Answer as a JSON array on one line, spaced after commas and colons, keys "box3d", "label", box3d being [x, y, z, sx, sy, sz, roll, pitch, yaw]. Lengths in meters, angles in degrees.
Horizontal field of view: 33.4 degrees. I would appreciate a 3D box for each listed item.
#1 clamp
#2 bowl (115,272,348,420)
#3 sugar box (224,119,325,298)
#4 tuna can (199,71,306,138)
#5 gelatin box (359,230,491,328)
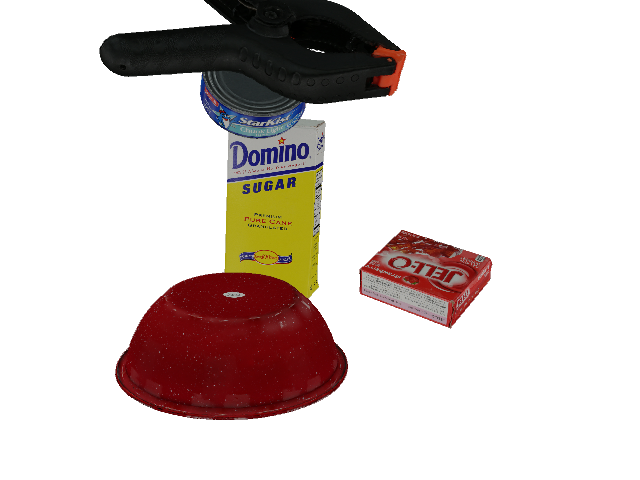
[{"box3d": [-0.040, -0.115, 0.622, 0.171, 0.120, 0.039, 21, -35, 11], "label": "clamp"}, {"box3d": [-0.060, 0.062, 0.734, 0.162, 0.055, 0.162, 1, 18, 0], "label": "bowl"}, {"box3d": [-0.047, -0.034, 1.071, 0.093, 0.176, 0.048, 5, 16, 12], "label": "sugar box"}, {"box3d": [-0.051, -0.122, 0.831, 0.086, 0.086, 0.034, 0, -31, -11], "label": "tuna can"}, {"box3d": [0.088, 0.030, 0.897, 0.089, 0.030, 0.073, 19, 38, 27], "label": "gelatin box"}]
